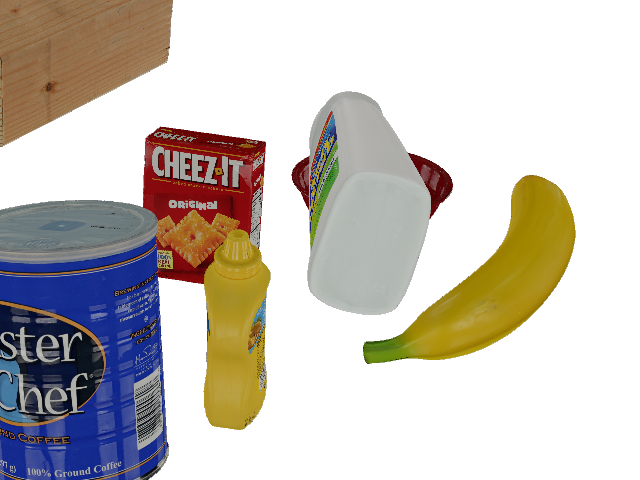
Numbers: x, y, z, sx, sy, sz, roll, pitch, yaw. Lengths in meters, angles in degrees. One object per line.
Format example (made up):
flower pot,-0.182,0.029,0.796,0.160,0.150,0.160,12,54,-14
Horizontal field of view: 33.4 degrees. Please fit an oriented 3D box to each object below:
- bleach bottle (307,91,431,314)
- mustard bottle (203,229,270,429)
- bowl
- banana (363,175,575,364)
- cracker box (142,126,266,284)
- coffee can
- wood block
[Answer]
bleach bottle,0.022,-0.045,0.790,0.068,0.103,0.251,14,20,-11
mustard bottle,-0.075,0.073,0.962,0.058,0.192,0.096,8,36,5
bowl,0.050,-0.040,1.078,0.162,0.055,0.162,3,27,-2
banana,0.101,0.011,0.586,0.070,0.037,0.197,15,36,32
cracker box,-0.171,-0.044,1.545,0.164,0.214,0.072,9,22,10
coffee can,-0.138,0.057,0.591,0.103,0.140,0.103,-1,16,0
wood block,-0.230,-0.175,0.932,0.090,0.091,0.205,30,42,21
